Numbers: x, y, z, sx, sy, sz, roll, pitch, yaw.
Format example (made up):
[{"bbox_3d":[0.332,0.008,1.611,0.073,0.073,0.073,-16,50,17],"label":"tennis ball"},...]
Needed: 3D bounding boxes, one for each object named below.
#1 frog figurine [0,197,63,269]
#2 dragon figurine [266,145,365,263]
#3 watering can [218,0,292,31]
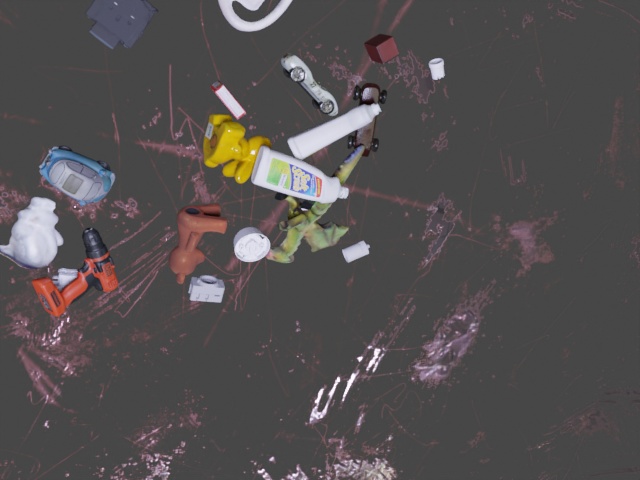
[{"bbox_3d":[-0.666,-0.016,1.222,0.160,0.124,0.135,-52,154,-2],"label":"frog figurine"},{"bbox_3d":[0.005,-0.075,1.481,0.410,0.124,0.238,-36,139,0],"label":"dragon figurine"},{"bbox_3d":[-0.127,-0.644,1.145,0.222,0.106,0.345,29,101,-29],"label":"watering can"}]
